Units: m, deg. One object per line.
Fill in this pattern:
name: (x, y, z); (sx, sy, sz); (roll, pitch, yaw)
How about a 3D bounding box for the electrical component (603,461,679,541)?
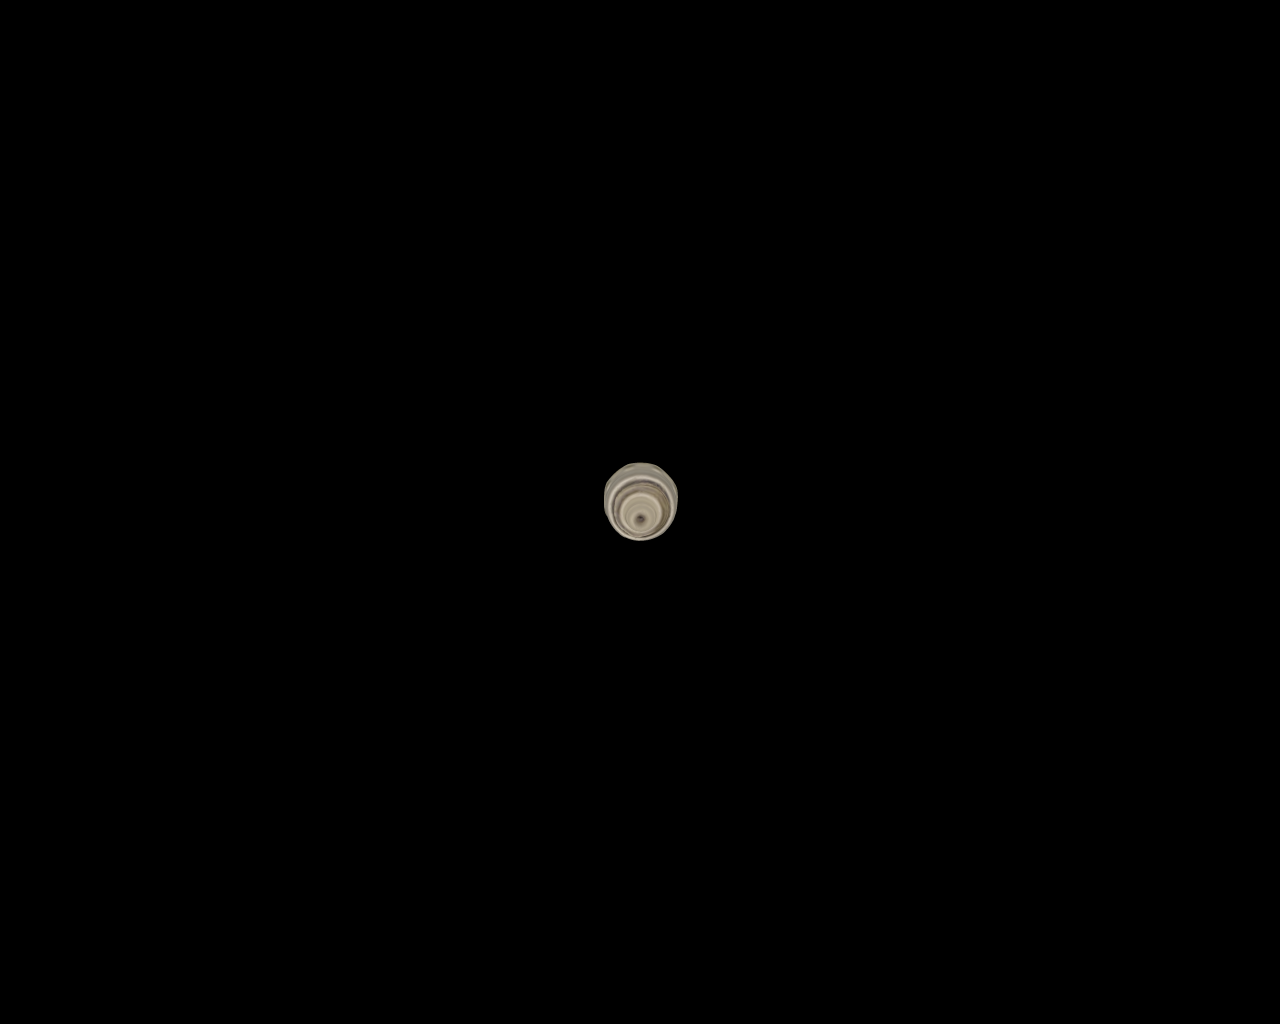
electrical component: (0.001, -0.003, 0.650); (0.048, 0.048, 0.062); (0, 13, 0)
